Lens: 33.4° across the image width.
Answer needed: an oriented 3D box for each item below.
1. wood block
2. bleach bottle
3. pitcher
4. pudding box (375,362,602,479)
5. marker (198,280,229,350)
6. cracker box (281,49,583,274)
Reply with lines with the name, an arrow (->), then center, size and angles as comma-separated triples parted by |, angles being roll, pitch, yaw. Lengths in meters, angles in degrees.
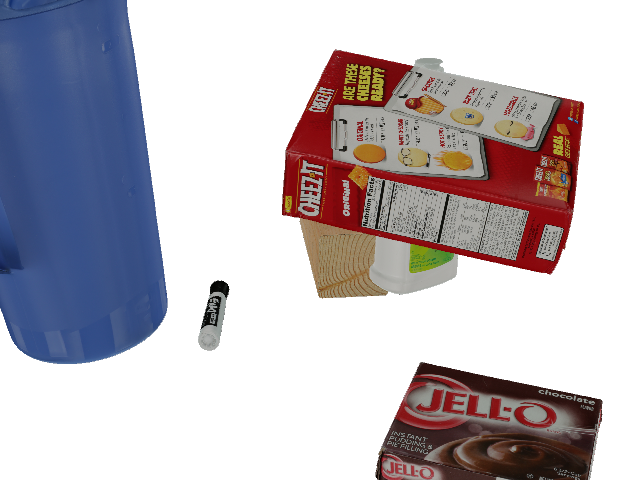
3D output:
wood block -> 0.029, -0.015, 1.391 | 0.090, 0.090, 0.206 | -2, 27, -7
bleach bottle -> 0.108, -0.072, 1.170 | 0.102, 0.251, 0.068 | -14, 27, -31
pitcher -> -0.175, -0.042, 0.667 | 0.149, 0.243, 0.145 | -11, 28, -8
pudding box -> 0.098, 0.116, 0.606 | 0.113, 0.039, 0.090 | 12, 31, 15
marker -> -0.098, 0.067, 0.993 | 0.020, 0.020, 0.121 | 0, 21, 0
cracker box -> 0.092, -0.065, 0.842 | 0.214, 0.072, 0.164 | 12, 39, 8
